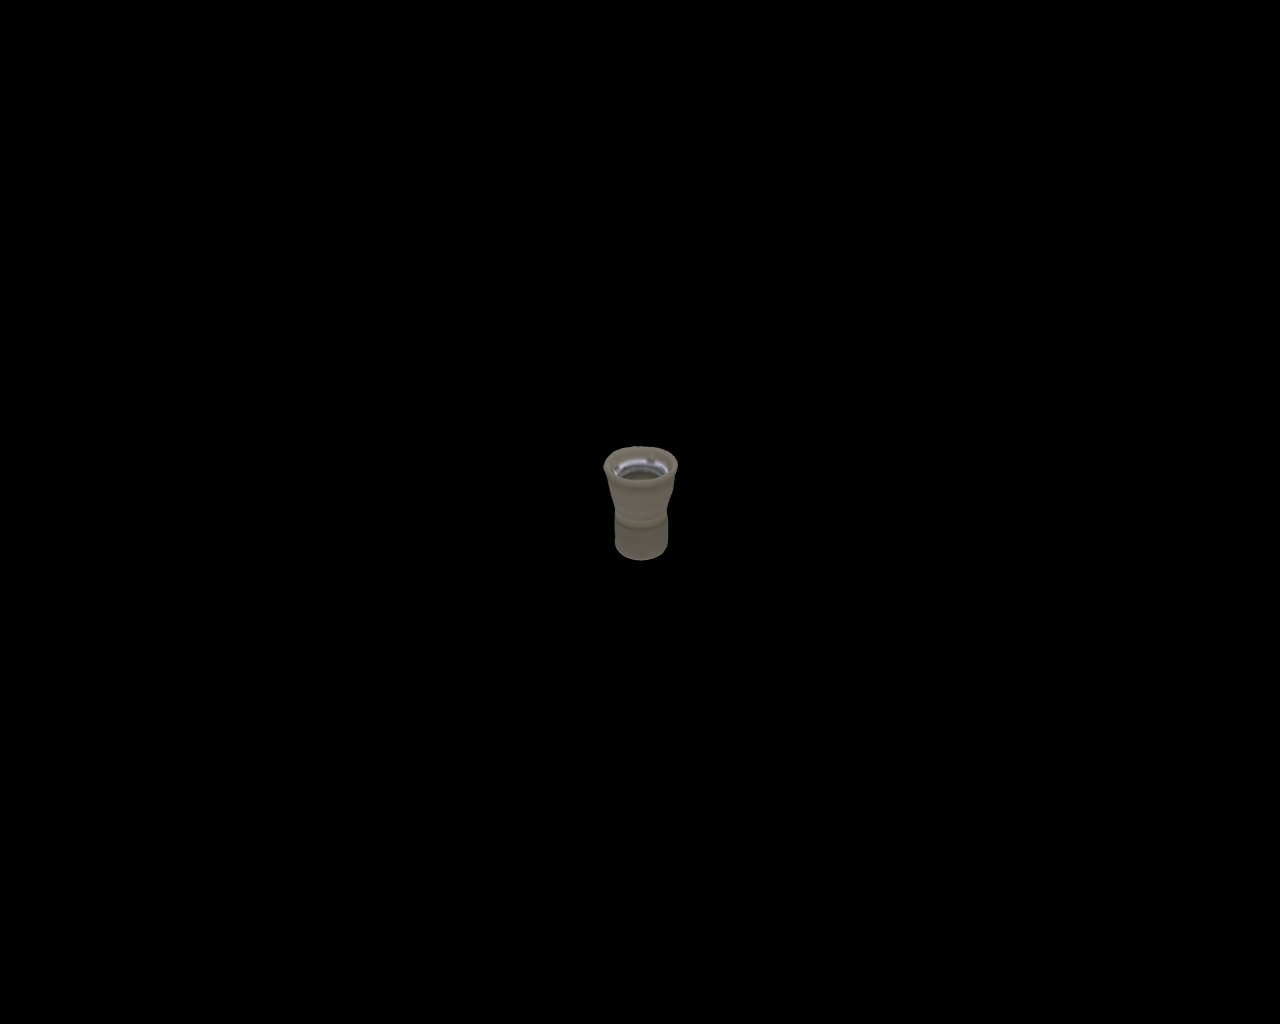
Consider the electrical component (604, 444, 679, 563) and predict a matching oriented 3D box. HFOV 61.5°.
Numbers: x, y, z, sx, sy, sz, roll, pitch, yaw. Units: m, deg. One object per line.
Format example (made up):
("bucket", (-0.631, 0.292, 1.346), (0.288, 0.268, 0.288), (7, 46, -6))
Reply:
("electrical component", (0.001, -0.003, 0.650), (0.044, 0.065, 0.044), (0, 33, 0))
